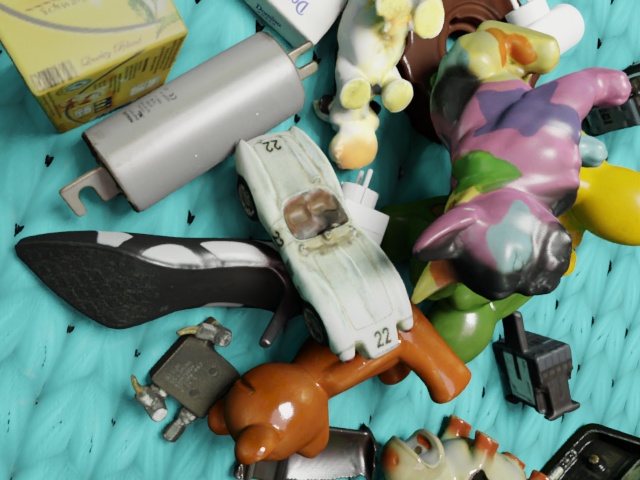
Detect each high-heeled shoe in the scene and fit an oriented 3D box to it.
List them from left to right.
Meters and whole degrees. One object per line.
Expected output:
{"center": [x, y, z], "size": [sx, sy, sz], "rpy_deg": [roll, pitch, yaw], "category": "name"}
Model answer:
{"center": [-0.109, 0.014, 0.461], "size": [0.249, 0.145, 0.086], "rpy_deg": [21, 123, 2], "category": "high-heeled shoe"}

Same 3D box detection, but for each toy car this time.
{"center": [-0.001, -0.001, 0.417], "size": [0.073, 0.056, 0.202], "rpy_deg": [-21, 69, -25], "category": "toy car"}

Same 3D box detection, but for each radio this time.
{"center": [0.286, 0.310, 0.581], "size": [0.229, 0.131, 0.073], "rpy_deg": [-37, 103, -15], "category": "radio"}

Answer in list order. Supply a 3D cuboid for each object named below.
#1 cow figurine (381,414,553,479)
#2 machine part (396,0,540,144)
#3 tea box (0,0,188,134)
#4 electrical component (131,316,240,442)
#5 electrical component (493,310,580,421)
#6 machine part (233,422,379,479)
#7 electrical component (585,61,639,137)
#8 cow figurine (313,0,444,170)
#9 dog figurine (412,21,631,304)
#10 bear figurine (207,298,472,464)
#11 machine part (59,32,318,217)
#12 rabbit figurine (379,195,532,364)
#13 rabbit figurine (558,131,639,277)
{"center": [0.138, 0.252, 0.549], "size": [0.195, 0.086, 0.127], "rpy_deg": [35, 78, -23], "category": "cow figurine"}
{"center": [0.143, -0.190, 0.544], "size": [0.179, 0.056, 0.179], "rpy_deg": [0, 91, -21], "category": "machine part"}
{"center": [-0.158, -0.131, 0.368], "size": [0.098, 0.170, 0.068], "rpy_deg": [-31, 103, -19], "category": "tea box"}
{"center": [-0.113, 0.116, 0.463], "size": [0.102, 0.045, 0.078], "rpy_deg": [-42, 104, -15], "category": "electrical component"}
{"center": [0.229, 0.126, 0.583], "size": [0.048, 0.075, 0.119], "rpy_deg": [-16, 95, -19], "category": "electrical component"}
{"center": [-0.007, 0.197, 0.513], "size": [0.139, 0.039, 0.084], "rpy_deg": [15, 82, -20], "category": "machine part"}
{"center": [0.364, -0.164, 0.599], "size": [0.134, 0.115, 0.058], "rpy_deg": [-31, 99, -17], "category": "electrical component"}
{"center": [0.037, -0.152, 0.486], "size": [0.068, 0.098, 0.167], "rpy_deg": [5, 123, -27], "category": "cow figurine"}
{"center": [0.123, -0.054, 0.413], "size": [0.192, 0.108, 0.219], "rpy_deg": [38, 68, 25], "category": "dog figurine"}
{"center": [0.013, 0.130, 0.462], "size": [0.196, 0.120, 0.131], "rpy_deg": [-43, 107, -25], "category": "bear figurine"}
{"center": [-0.100, -0.098, 0.442], "size": [0.243, 0.079, 0.079], "rpy_deg": [-35, 104, -16], "category": "machine part"}
{"center": [0.139, 0.043, 0.540], "size": [0.159, 0.121, 0.170], "rpy_deg": [-19, 117, -26], "category": "rabbit figurine"}
{"center": [0.257, -0.044, 0.533], "size": [0.122, 0.173, 0.162], "rpy_deg": [-45, 111, -9], "category": "rabbit figurine"}
